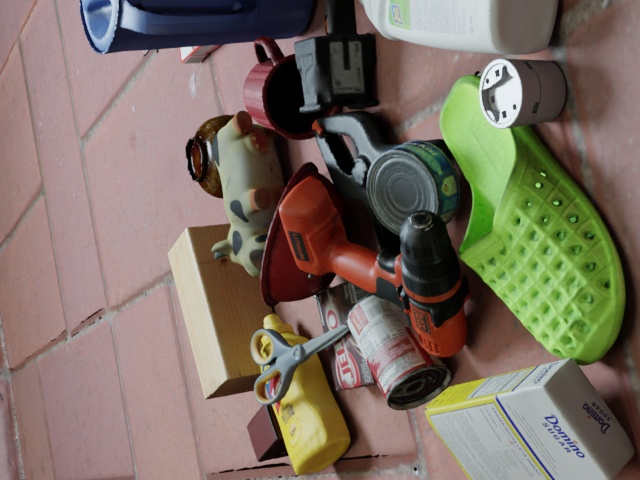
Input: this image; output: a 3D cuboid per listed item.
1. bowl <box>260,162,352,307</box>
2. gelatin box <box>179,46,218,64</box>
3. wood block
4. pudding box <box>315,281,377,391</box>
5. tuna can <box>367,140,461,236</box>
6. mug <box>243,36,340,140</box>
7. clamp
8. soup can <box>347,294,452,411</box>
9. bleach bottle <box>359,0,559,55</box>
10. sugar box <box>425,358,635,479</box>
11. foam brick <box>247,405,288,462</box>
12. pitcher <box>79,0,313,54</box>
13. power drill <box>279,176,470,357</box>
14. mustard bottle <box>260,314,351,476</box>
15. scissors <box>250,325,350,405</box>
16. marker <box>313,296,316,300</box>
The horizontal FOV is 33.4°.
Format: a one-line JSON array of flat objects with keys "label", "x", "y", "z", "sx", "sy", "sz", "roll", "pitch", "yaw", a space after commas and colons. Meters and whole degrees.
[{"label": "bowl", "x": -0.007, "y": 0.001, "z": 1.136, "sx": 0.055, "sy": 0.162, "sz": 0.162, "roll": 17, "pitch": 119, "yaw": 14}, {"label": "gelatin box", "x": -0.166, "y": -0.287, "z": 1.451, "sx": 0.089, "sy": 0.030, "sz": 0.073, "roll": -19, "pitch": 77, "yaw": 62}, {"label": "wood block", "x": -0.121, "y": 0.091, "z": 1.385, "sx": 0.090, "sy": 0.090, "sz": 0.206, "roll": -46, "pitch": 56, "yaw": 55}, {"label": "pudding box", "x": 0.039, "y": 0.101, "z": 1.142, "sx": 0.090, "sy": 0.039, "sz": 0.113, "roll": -27, "pitch": 71, "yaw": 61}, {"label": "tuna can", "x": 0.084, "y": -0.046, "z": 0.974, "sx": 0.086, "sy": 0.033, "sz": 0.086, "roll": 19, "pitch": 120, "yaw": 38}, {"label": "mug", "x": -0.040, "y": -0.169, "z": 1.167, "sx": 0.117, "sy": 0.093, "sz": 0.082, "roll": 60, "pitch": 165, "yaw": -22}, {"label": "clamp", "x": 0.059, "y": -0.075, "z": 1.068, "sx": 0.210, "sy": 0.036, "sz": 0.165, "roll": 54, "pitch": 139, "yaw": 37}, {"label": "soup can", "x": 0.076, "y": 0.106, "z": 1.044, "sx": 0.102, "sy": 0.068, "sz": 0.069, "roll": 62, "pitch": 146, "yaw": 35}, {"label": "bleach bottle", "x": 0.104, "y": -0.219, "z": 0.927, "sx": 0.251, "sy": 0.068, "sz": 0.102, "roll": 29, "pitch": 119, "yaw": 60}, {"label": "sugar box", "x": 0.167, "y": 0.156, "z": 0.878, "sx": 0.093, "sy": 0.048, "sz": 0.177, "roll": 55, "pitch": 148, "yaw": -4}, {"label": "foam brick", "x": -0.050, "y": 0.235, "z": 1.324, "sx": 0.078, "sy": 0.052, "sz": 0.051, "roll": -57, "pitch": 47, "yaw": 51}, {"label": "pitcher", "x": -0.128, "y": -0.266, "z": 1.156, "sx": 0.145, "sy": 0.242, "sz": 0.149, "roll": -32, "pitch": 68, "yaw": 60}, {"label": "power drill", "x": 0.049, "y": 0.012, "z": 0.969, "sx": 0.188, "sy": 0.057, "sz": 0.184, "roll": 31, "pitch": 153, "yaw": 33}, {"label": "mustard bottle", "x": -0.028, "y": 0.173, "z": 1.263, "sx": 0.096, "sy": 0.058, "sz": 0.192, "roll": -57, "pitch": 46, "yaw": 47}, {"label": "scissors", "x": -0.030, "y": 0.114, "z": 1.197, "sx": 0.202, "sy": 0.016, "sz": 0.096, "roll": -52, "pitch": 49, "yaw": 42}, {"label": "marker", "x": -0.008, "y": 0.052, "z": 1.239, "sx": 0.121, "sy": 0.020, "sz": 0.020, "roll": 49, "pitch": 137, "yaw": 47}]
